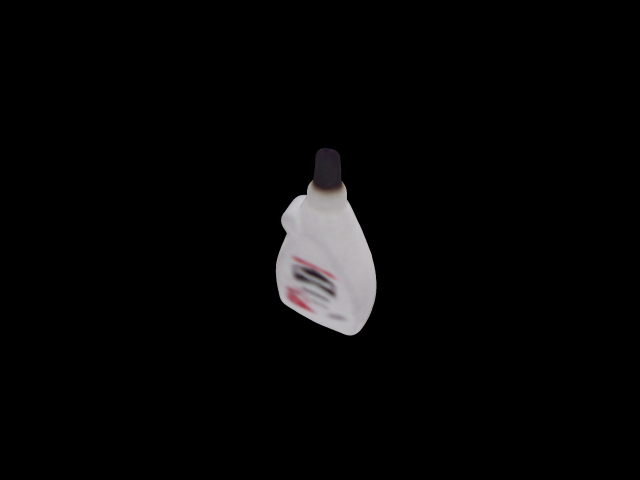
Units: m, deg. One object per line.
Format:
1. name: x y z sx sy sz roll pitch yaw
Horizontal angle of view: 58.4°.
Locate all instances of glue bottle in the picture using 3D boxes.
1. glue bottle: 0.004 0.001 0.400 0.078 0.173 0.037 20 54 16
